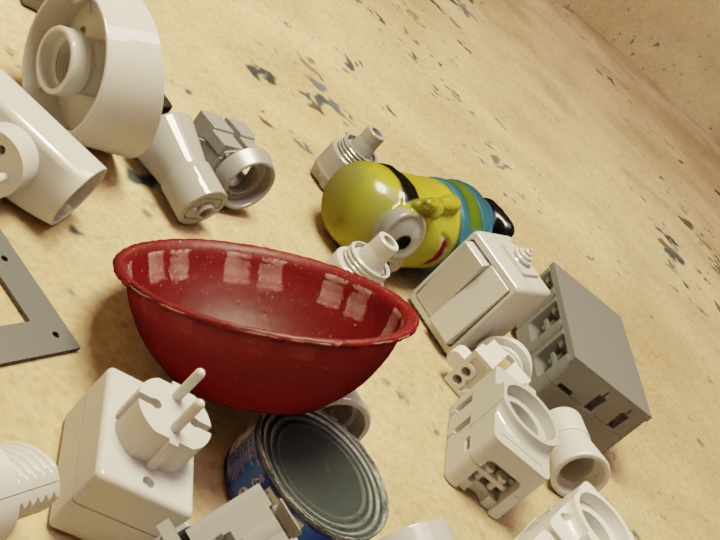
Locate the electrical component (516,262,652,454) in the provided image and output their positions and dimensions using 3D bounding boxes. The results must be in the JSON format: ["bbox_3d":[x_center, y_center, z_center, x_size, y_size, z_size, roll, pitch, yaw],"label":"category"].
[{"bbox_3d":[0.182,0.074,0.915,0.089,0.062,0.150,37,25,-17],"label":"electrical component"}]

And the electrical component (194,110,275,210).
[{"bbox_3d":[-0.090,-0.075,0.739,0.066,0.048,0.055,9,35,-53],"label":"electrical component"}]

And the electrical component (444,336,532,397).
[{"bbox_3d":[0.100,0.078,0.801,0.066,0.048,0.055,49,32,8],"label":"electrical component"}]

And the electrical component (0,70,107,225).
[{"bbox_3d":[-0.184,-0.060,0.564,0.077,0.043,0.079,44,22,-4],"label":"electrical component"}]

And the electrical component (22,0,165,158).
[{"bbox_3d":[-0.156,-0.119,0.644,0.064,0.099,0.099,3,47,-48],"label":"electrical component"}]

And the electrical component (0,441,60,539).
[{"bbox_3d":[-0.148,0.083,0.395,0.043,0.043,0.081,52,25,15],"label":"electrical component"}]

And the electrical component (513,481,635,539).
[{"bbox_3d":[0.128,0.202,0.629,0.105,0.060,0.186,51,24,12],"label":"electrical component"}]

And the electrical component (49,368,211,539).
[{"bbox_3d":[-0.090,0.073,0.464,0.047,0.077,0.065,32,27,-27],"label":"electrical component"}]

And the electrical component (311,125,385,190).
[{"bbox_3d":[-0.006,-0.091,0.877,0.043,0.062,0.043,36,26,-20],"label":"electrical component"}]

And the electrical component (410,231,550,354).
[{"bbox_3d":[0.094,0.015,0.827,0.061,0.096,0.061,6,45,-53],"label":"electrical component"}]

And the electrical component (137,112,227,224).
[{"bbox_3d":[-0.113,-0.062,0.688,0.044,0.044,0.065,-1,55,-58],"label":"electrical component"}]

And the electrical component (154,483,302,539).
[{"bbox_3d":[-0.033,0.153,0.430,0.121,0.063,0.078,54,-15,20],"label":"electrical component"}]

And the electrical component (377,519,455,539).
[{"bbox_3d":[0.029,0.161,0.545,0.055,0.055,0.047,15,42,-49],"label":"electrical component"}]

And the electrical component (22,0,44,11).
[{"bbox_3d":[-0.201,-0.209,0.772,0.077,0.047,0.065,22,32,-42],"label":"electrical component"}]

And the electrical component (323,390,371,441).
[{"bbox_3d":[-0.023,0.069,0.625,0.044,0.044,0.065,28,24,-33],"label":"electrical component"}]

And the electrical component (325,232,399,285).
[{"bbox_3d":[0.000,0.000,0.742,0.048,0.062,0.048,36,26,-20],"label":"electrical component"}]

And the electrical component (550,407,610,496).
[{"bbox_3d":[0.158,0.134,0.810,0.044,0.044,0.065,34,21,-23],"label":"electrical component"}]

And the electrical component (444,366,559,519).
[{"bbox_3d":[0.096,0.112,0.725,0.050,0.056,0.089,40,24,-12],"label":"electrical component"}]
